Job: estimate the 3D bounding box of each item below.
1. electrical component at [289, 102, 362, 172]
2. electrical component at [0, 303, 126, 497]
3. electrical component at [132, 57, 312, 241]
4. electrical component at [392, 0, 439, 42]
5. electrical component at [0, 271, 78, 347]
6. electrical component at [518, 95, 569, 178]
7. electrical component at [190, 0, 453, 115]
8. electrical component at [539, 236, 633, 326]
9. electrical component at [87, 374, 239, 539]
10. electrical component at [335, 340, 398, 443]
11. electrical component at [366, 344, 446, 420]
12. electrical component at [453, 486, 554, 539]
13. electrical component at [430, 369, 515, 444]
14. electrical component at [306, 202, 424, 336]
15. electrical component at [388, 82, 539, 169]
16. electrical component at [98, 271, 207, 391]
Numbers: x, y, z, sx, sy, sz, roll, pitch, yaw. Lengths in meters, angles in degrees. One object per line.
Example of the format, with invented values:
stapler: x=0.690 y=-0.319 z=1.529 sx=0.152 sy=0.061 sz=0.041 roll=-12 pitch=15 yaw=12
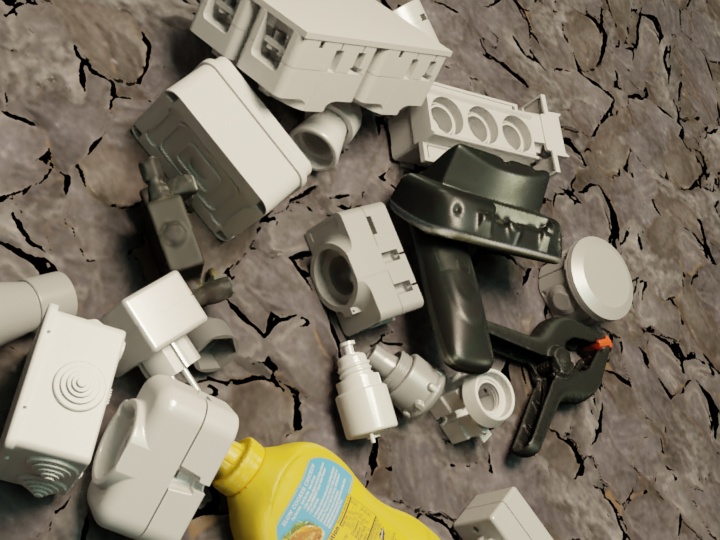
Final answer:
electrical component: x=-0.027 y=-0.113 z=0.869 sx=0.045 sy=0.045 sz=0.055 roll=42 pitch=51 yaw=-16
electrical component: x=-0.179 y=0.080 z=0.636 sx=0.048 sy=0.100 sz=0.099 roll=19 pitch=60 yaw=-17
electrical component: x=-0.099 y=-0.088 z=0.781 sx=0.113 sy=0.078 sz=0.057 roll=51 pitch=52 yaw=-8
electrical component: x=0.040 y=-0.205 z=0.955 sx=0.055 sy=0.055 sz=0.047 roll=-35 pitch=98 yaw=-41
electrical component: x=-0.211 y=0.023 z=0.673 sx=0.065 sy=0.044 sz=0.044 roll=-16 pitch=82 yaw=-45
electrical component: x=0.157 y=-0.123 z=1.018 sx=0.064 sy=0.042 sz=0.081 roll=5 pitch=68 yaw=-34
electrical component: x=-0.028 y=-0.175 z=0.836 sx=0.105 sy=0.060 sz=0.186 roll=40 pitch=27 yaw=27
electrical component: x=0.209 y=0.014 z=0.993 sx=0.080 sy=0.051 sz=0.080 roll=15 pitch=63 yaw=-32
electrical component: x=-0.126 y=0.117 z=0.667 sx=0.059 sy=0.054 sz=0.095 roll=29 pitch=89 yaw=-25
electrical component: x=0.001 y=0.092 z=0.806 sx=0.040 sy=0.040 sz=0.078 roll=-7 pitch=75 yaw=-39
electrical component: x=0.032 y=0.082 z=0.833 sx=0.062 sy=0.048 sz=0.048 roll=37 pitch=52 yaw=-9
electrical component: x=0.104 y=0.218 z=0.827 sx=0.065 sy=0.047 sz=0.077 roll=54 pitch=49 yaw=-6
electrical component: x=0.090 y=0.106 z=0.859 sx=0.048 sy=0.055 sz=0.066 roll=-38 pitch=96 yaw=-41
electrical component: x=0.000 y=0.000 z=0.838 sx=0.056 sy=0.050 sz=0.089 roll=-17 pitch=82 yaw=-41
electrical component: x=0.090 y=-0.116 z=0.948 sx=0.121 sy=0.063 sz=0.078 roll=8 pitch=67 yaw=-35
electrical component: x=-0.130 y=0.052 z=0.705 sx=0.047 sy=0.066 sz=0.076 roll=-34 pitch=92 yaw=-41
